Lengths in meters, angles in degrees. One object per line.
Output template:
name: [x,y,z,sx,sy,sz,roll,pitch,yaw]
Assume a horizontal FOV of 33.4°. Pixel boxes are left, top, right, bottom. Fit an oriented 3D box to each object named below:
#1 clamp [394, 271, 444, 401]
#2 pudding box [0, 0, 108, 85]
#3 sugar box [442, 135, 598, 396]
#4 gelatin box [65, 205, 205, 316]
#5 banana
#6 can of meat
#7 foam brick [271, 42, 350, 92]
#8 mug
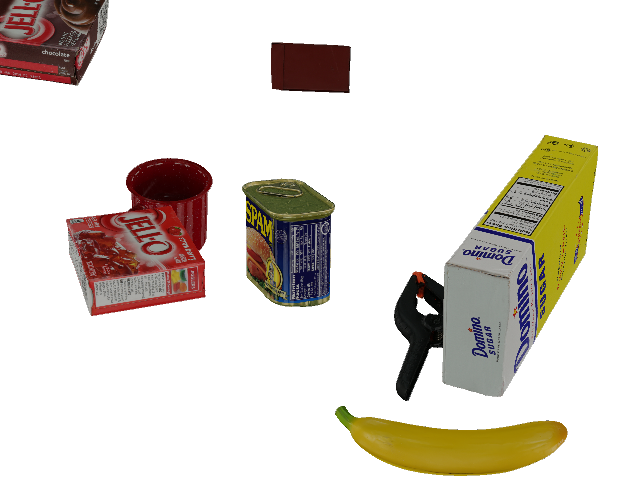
clamp: [0.136,0.103,1.160,0.120,0.171,0.039,3,-44,-6]
pudding box: [-0.229,-0.173,0.873,0.090,0.039,0.113,8,35,-1]
sugar box: [0.131,0.012,0.687,0.048,0.093,0.176,13,37,23]
gelatin box: [-0.120,0.010,0.688,0.073,0.030,0.089,-8,29,-19]
banana: [0.111,0.164,0.877,0.197,0.037,0.069,6,36,-3]
can of meat: [-0.029,0.001,0.907,0.057,0.084,0.102,-7,21,-21]
foam brick: [-0.011,-0.189,1.166,0.078,0.051,0.053,0,11,-16]
mug: [-0.173,-0.027,1.169,0.093,0.081,0.117,24,40,26]
